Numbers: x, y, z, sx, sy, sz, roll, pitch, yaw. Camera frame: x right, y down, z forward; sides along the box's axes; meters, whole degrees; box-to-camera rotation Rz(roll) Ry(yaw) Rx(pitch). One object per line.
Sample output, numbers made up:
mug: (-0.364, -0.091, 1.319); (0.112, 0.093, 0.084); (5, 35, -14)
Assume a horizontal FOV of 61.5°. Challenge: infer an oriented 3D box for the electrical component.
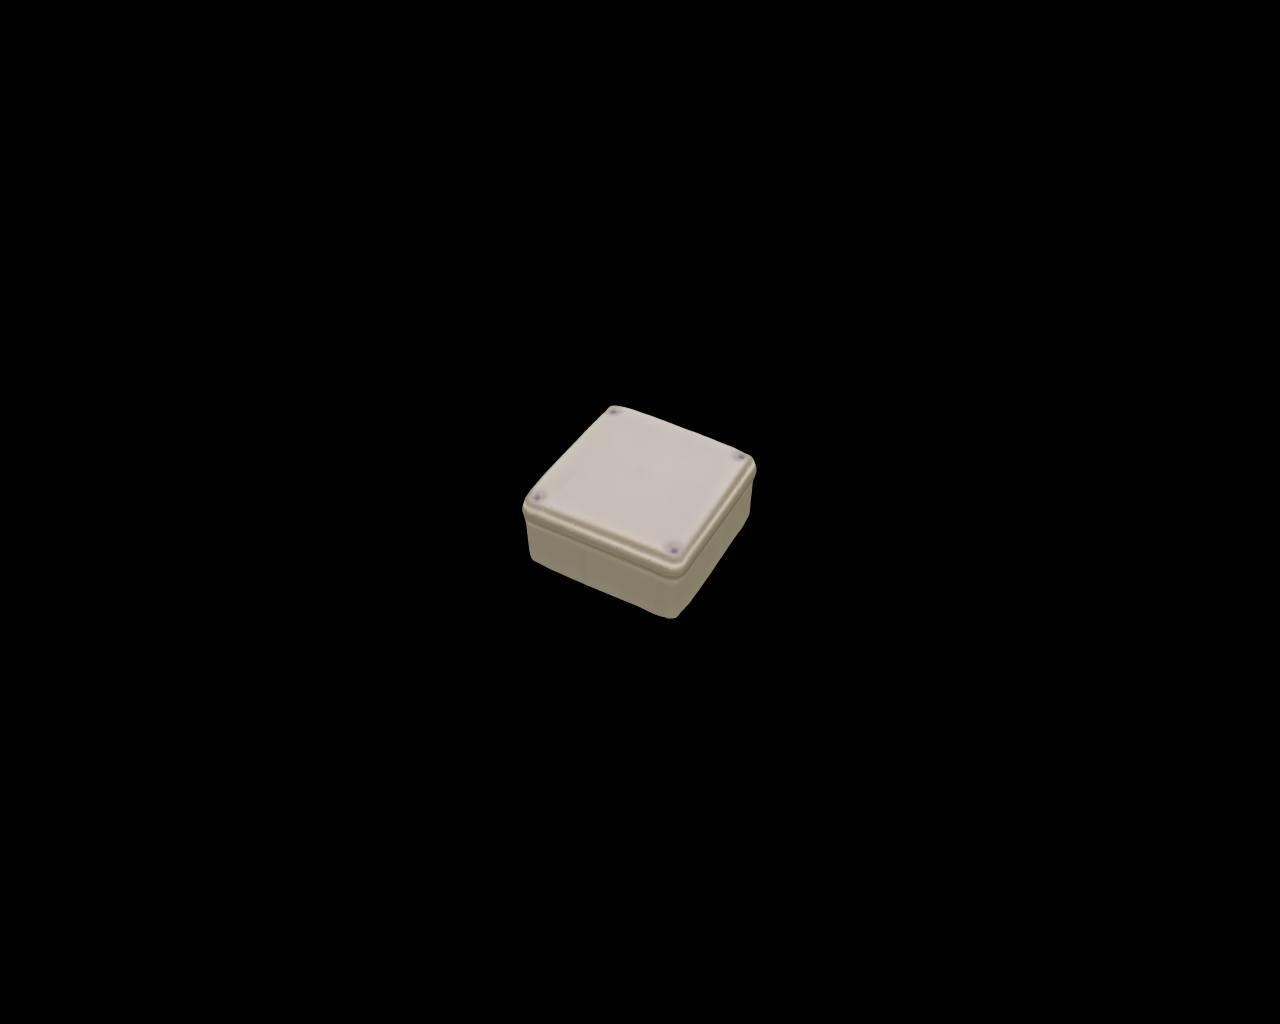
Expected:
electrical component: (0.001, -0.003, 0.650); (0.109, 0.056, 0.109); (22, 49, 21)
